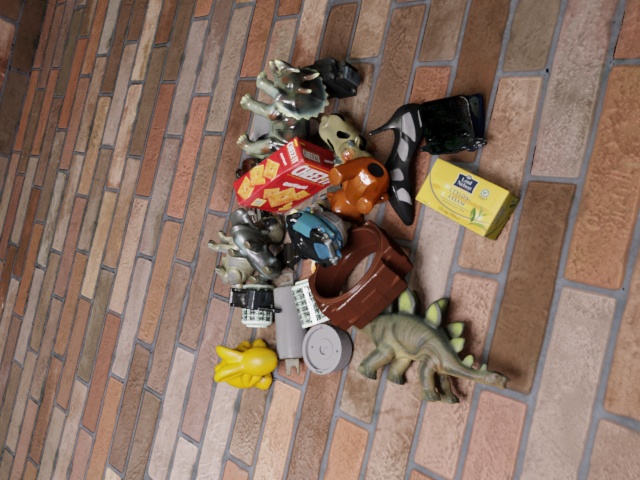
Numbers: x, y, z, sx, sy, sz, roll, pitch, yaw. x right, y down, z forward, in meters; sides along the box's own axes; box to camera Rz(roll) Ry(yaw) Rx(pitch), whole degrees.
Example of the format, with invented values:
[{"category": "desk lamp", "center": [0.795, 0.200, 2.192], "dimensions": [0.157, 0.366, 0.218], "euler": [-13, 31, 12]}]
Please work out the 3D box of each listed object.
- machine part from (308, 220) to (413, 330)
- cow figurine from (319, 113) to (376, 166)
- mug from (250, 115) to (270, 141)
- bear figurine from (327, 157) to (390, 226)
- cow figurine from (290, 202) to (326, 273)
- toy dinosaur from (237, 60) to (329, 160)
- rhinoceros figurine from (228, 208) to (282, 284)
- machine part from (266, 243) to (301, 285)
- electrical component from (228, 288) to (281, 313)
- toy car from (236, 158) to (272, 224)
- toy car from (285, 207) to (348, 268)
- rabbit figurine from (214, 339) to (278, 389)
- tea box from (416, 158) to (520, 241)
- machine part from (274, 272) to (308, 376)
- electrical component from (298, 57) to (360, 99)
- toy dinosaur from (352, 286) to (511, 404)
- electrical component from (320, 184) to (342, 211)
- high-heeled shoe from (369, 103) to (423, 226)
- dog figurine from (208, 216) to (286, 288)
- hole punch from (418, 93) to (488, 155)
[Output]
[{"category": "machine part", "center": [0.077, 0.069, 1.112], "dimensions": [0.201, 0.087, 0.202], "euler": [-45, 27, 10]}, {"category": "cow figurine", "center": [0.061, -0.216, 1.216], "dimensions": [0.085, 0.127, 0.195], "euler": [-50, 53, 23]}, {"category": "mug", "center": [-0.145, -0.289, 1.431], "dimensions": [0.109, 0.080, 0.107], "euler": [-34, 51, 36]}, {"category": "bear figurine", "center": [0.062, -0.090, 1.146], "dimensions": [0.120, 0.132, 0.196], "euler": [48, 142, 4]}, {"category": "cow figurine", "center": [-0.004, -0.002, 1.256], "dimensions": [0.068, 0.098, 0.167], "euler": [-10, 99, 33]}, {"category": "toy dinosaur", "center": [-0.088, -0.256, 1.278], "dimensions": [0.192, 0.131, 0.404], "euler": [22, 134, 15]}, {"category": "rhinoceros figurine", "center": [-0.154, 0.012, 1.268], "dimensions": [0.073, 0.112, 0.190], "euler": [-36, 86, 38]}, {"category": "machine part", "center": [-0.097, 0.058, 1.335], "dimensions": [0.139, 0.039, 0.084], "euler": [-40, 41, 29]}, {"category": "electrical component", "center": [-0.147, 0.141, 1.252], "dimensions": [0.119, 0.074, 0.047], "euler": [2, 83, 33]}, {"category": "toy car", "center": [-0.182, -0.126, 1.441], "dimensions": [0.089, 0.053, 0.202], "euler": [-19, 69, 32]}, {"category": "toy car", "center": [0.003, -0.015, 1.127], "dimensions": [0.162, 0.103, 0.109], "euler": [23, 140, 53]}, {"category": "rabbit figurine", "center": [-0.169, 0.284, 1.264], "dimensions": [0.173, 0.162, 0.122], "euler": [-25, 58, 53]}, {"category": "tea box", "center": [0.286, -0.080, 1.049], "dimensions": [0.170, 0.068, 0.098], "euler": [34, 103, 38]}, {"category": "machine part", "center": [-0.067, 0.195, 1.270], "dimensions": [0.079, 0.079, 0.243], "euler": [-16, 71, 35]}, {"category": "electrical component", "center": [0.027, -0.383, 1.284], "dimensions": [0.134, 0.115, 0.058], "euler": [1, 84, 40]}, {"category": "toy dinosaur", "center": [0.161, 0.191, 1.078], "dimensions": [0.472, 0.105, 0.198], "euler": [12, 81, 44]}, {"category": "electrical component", "center": [0.040, -0.098, 1.276], "dimensions": [0.094, 0.021, 0.063], "euler": [-18, 71, 34]}, {"category": "high-heeled shoe", "center": [0.200, -0.165, 1.156], "dimensions": [0.145, 0.086, 0.248], "euler": [-19, 91, -5]}, {"category": "dog figurine", "center": [-0.167, 0.034, 1.379], "dimensions": [0.191, 0.121, 0.172], "euler": [-11, 118, 14]}, {"category": "hole punch", "center": [0.273, -0.236, 1.091], "dimensions": [0.142, 0.092, 0.115], "euler": [-2, 110, 36]}]
